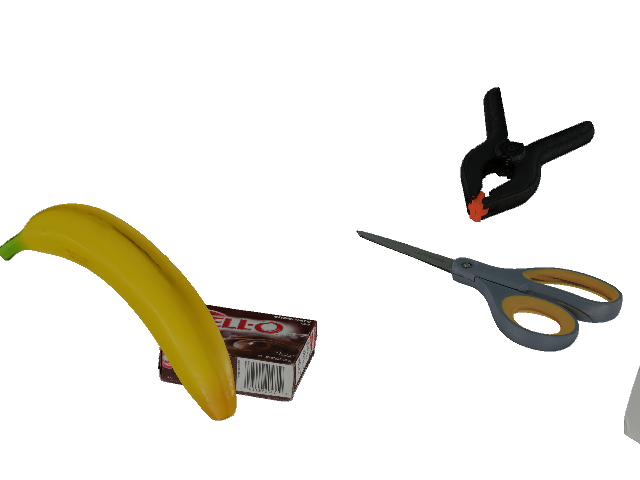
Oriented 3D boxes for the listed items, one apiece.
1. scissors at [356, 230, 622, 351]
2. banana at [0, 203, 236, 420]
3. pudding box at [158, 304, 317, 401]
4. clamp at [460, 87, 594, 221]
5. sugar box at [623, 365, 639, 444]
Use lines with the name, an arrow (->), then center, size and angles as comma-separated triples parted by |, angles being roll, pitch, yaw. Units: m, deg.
scissors -> 0.102, 0.032, 0.733 | 0.202, 0.016, 0.096 | 11, 32, 22
banana -> -0.118, 0.031, 0.667 | 0.198, 0.070, 0.037 | 35, 32, 20
pudding box -> -0.066, 0.090, 0.881 | 0.113, 0.039, 0.090 | 9, 21, 9
clamp -> 0.186, -0.091, 1.085 | 0.120, 0.039, 0.171 | 29, 56, 30
sugar box -> 0.310, 0.142, 0.771 | 0.048, 0.093, 0.176 | -21, 38, -40
